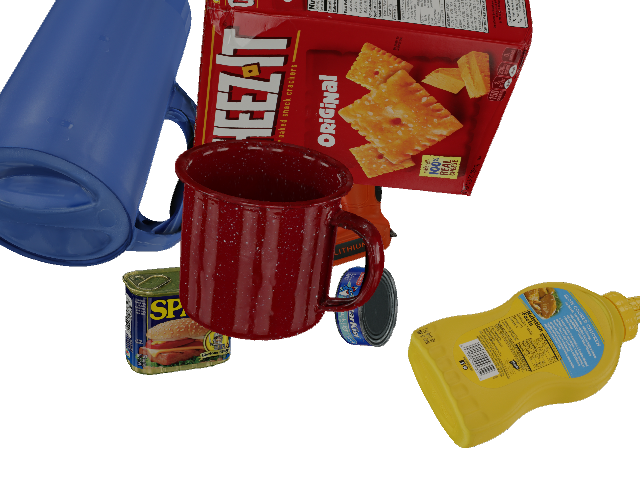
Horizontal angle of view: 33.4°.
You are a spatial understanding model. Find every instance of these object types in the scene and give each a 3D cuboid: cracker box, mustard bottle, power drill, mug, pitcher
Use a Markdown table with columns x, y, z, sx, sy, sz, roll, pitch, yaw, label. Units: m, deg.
| x | y | z | sx | sy | sz | roll | pitch | yaw | label |
| --- | --- | --- | --- | --- | --- | --- | --- | --- | --- |
| 0.022 | -0.112 | 0.749 | 0.213 | 0.072 | 0.164 | 5 | -36 | -7 | cracker box |
| 0.171 | 0.083 | 0.825 | 0.191 | 0.096 | 0.058 | -20 | -32 | -15 | mustard bottle |
| 0.002 | -0.067 | 0.959 | 0.184 | 0.188 | 0.057 | -15 | 33 | -26 | power drill |
| -0.022 | 0.003 | 0.564 | 0.117 | 0.081 | 0.093 | 15 | 26 | 17 | mug |
| -0.170 | -0.105 | 0.834 | 0.145 | 0.242 | 0.149 | -6 | -41 | 23 | pitcher |

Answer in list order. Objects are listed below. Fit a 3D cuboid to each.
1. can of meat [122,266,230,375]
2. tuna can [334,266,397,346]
| x | y | z | sx | sy | sz | roll | pitch | yaw | label |
| --- | --- | --- | --- | --- | --- | --- | --- | --- | --- |
| -0.132 | 0.073 | 0.995 | 0.102 | 0.084 | 0.057 | -5 | 20 | -24 | can of meat |
| 0.049 | 0.070 | 1.141 | 0.034 | 0.086 | 0.086 | 1 | 0 | 31 | tuna can |
